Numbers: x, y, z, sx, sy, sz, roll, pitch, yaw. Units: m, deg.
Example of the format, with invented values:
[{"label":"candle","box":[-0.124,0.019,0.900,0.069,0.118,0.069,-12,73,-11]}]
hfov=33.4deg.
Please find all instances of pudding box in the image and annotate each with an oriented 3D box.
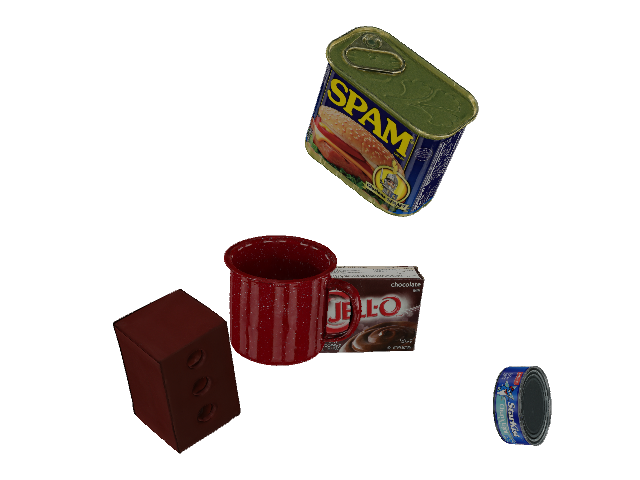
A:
[{"label":"pudding box","box":[0.049,0.073,1.143,0.113,0.090,0.039,-1,27,-13]}]

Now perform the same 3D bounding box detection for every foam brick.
[{"label":"foam brick","box":[-0.089,0.081,0.669,0.052,0.078,0.051,-30,41,-30]}]

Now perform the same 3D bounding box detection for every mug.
[{"label":"mug","box":[-0.023,0.052,0.884,0.117,0.081,0.093,8,24,12]}]

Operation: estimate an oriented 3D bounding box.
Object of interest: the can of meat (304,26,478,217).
[{"label":"can of meat","box":[0.042,-0.076,0.702,0.102,0.084,0.057,40,51,17]}]

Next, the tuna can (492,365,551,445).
[{"label":"tuna can","box":[0.219,0.179,1.159,0.034,0.086,0.086,-4,-2,34]}]
